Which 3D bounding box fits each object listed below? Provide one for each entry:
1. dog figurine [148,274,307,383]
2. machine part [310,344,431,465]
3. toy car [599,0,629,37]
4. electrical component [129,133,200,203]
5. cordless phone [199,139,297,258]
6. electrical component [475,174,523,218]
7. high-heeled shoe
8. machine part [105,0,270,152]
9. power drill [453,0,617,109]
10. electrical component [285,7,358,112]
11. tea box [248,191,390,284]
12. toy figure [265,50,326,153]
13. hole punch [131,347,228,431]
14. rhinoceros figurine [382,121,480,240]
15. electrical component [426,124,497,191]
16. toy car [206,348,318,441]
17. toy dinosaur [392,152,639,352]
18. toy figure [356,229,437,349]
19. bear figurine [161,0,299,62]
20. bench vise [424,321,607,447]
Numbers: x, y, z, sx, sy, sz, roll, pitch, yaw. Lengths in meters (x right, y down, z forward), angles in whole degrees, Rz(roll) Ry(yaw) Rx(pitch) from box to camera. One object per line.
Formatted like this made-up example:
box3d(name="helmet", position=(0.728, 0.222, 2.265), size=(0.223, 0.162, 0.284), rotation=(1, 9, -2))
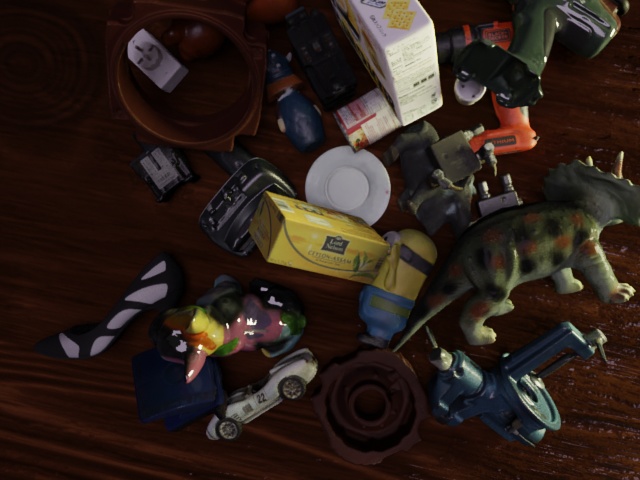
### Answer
box3d(name="dog figurine", position=(-0.123, 0.124, 0.744), size=(0.192, 0.219, 0.108), rotation=(10, 98, 5))
box3d(name="machine part", position=(0.076, 0.245, 0.815), size=(0.179, 0.056, 0.179), rotation=(0, 93, 5))
box3d(name="toy car", position=(0.340, -0.355, 0.751), size=(0.089, 0.053, 0.202), rotation=(-41, 91, 10))
box3d(name="electrical component", position=(-0.247, -0.124, 0.823), size=(0.075, 0.048, 0.119), rotation=(-31, 92, 6))
box3d(name="cordless phone", position=(-0.141, -0.079, 0.811), size=(0.184, 0.088, 0.146), rotation=(43, 97, 12))
box3d(name="electrical component", position=(0.266, -0.047, 0.793), size=(0.063, 0.021, 0.094), rotation=(-16, 92, 6))
box3d(name="high-heeled shoe", position=(-0.331, 0.101, 0.832), size=(0.249, 0.086, 0.145), rotation=(-7, 90, 1))
box3d(name="machine part", position=(-0.174, -0.223, 0.715), size=(0.201, 0.087, 0.201), rotation=(5, 131, -12))
box3d(name="power drill", position=(0.250, -0.281, 0.688), size=(0.232, 0.086, 0.207), rotation=(34, 64, 0))
box3d(name="electrical component", position=(-0.001, -0.256, 0.757), size=(0.058, 0.115, 0.134), rotation=(-29, 92, 2))
box3d(name="tea box", position=(-0.002, -0.002, 0.742), size=(0.169, 0.098, 0.068), rotation=(16, 110, -28))
box3d(name="toy figure", position=(-0.045, -0.205, 0.793), size=(0.058, 0.064, 0.154), rotation=(-30, 85, 45))
box3d(name="hole punch", position=(-0.211, 0.210, 0.799), size=(0.116, 0.092, 0.142), rotation=(-30, 53, 9))
box3d(name="rhinoceros figurine", position=(0.166, -0.077, 0.779), size=(0.112, 0.073, 0.190), rotation=(-26, 90, -5))
box3d(name="electrical component", position=(0.188, -0.107, 0.722), size=(0.102, 0.045, 0.078), rotation=(-21, 89, -5))
box3d(name="toy car", position=(-0.090, 0.237, 0.820), size=(0.202, 0.073, 0.056), rotation=(-34, 94, 7))
box3d(name="toy dinosaur", position=(0.266, 0.015, 0.719), size=(0.405, 0.131, 0.192), rotation=(-20, 99, -1))
box3d(name="toy figure", position=(0.109, 0.070, 0.787), size=(0.089, 0.082, 0.180), rotation=(17, 88, -23))
box3d(name="bear figurine", position=(-0.134, -0.340, 0.765), size=(0.196, 0.120, 0.132), rotation=(-15, 89, 11))
box3d(name="bench vise", position=(0.275, 0.184, 0.750), size=(0.223, 0.129, 0.240), rotation=(44, 114, -7))
